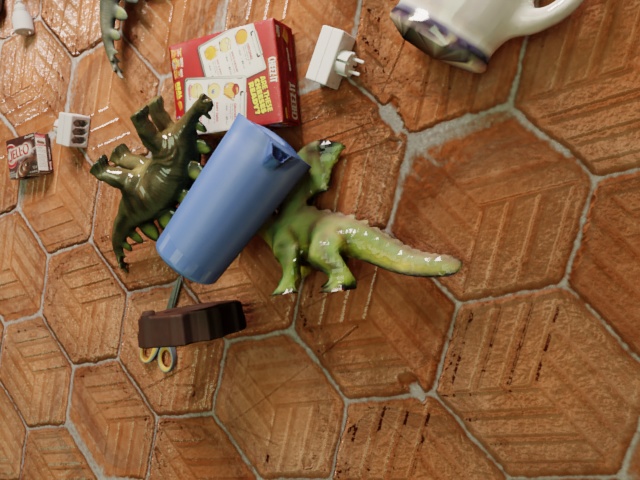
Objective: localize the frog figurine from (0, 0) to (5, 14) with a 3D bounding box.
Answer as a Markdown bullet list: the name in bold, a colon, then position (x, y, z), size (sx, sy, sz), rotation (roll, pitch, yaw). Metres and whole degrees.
- **frog figurine**: position (-0.792, -0.548, 1.130), size (0.138, 0.122, 0.160), rotation (11, 10, 26)

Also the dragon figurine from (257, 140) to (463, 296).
- **dragon figurine**: position (0.002, -0.040, 0.794), size (0.408, 0.244, 0.122), rotation (-10, -9, 26)

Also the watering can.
- **watering can**: position (0.172, -0.366, 0.680), size (0.351, 0.221, 0.104), rotation (40, 20, 19)
